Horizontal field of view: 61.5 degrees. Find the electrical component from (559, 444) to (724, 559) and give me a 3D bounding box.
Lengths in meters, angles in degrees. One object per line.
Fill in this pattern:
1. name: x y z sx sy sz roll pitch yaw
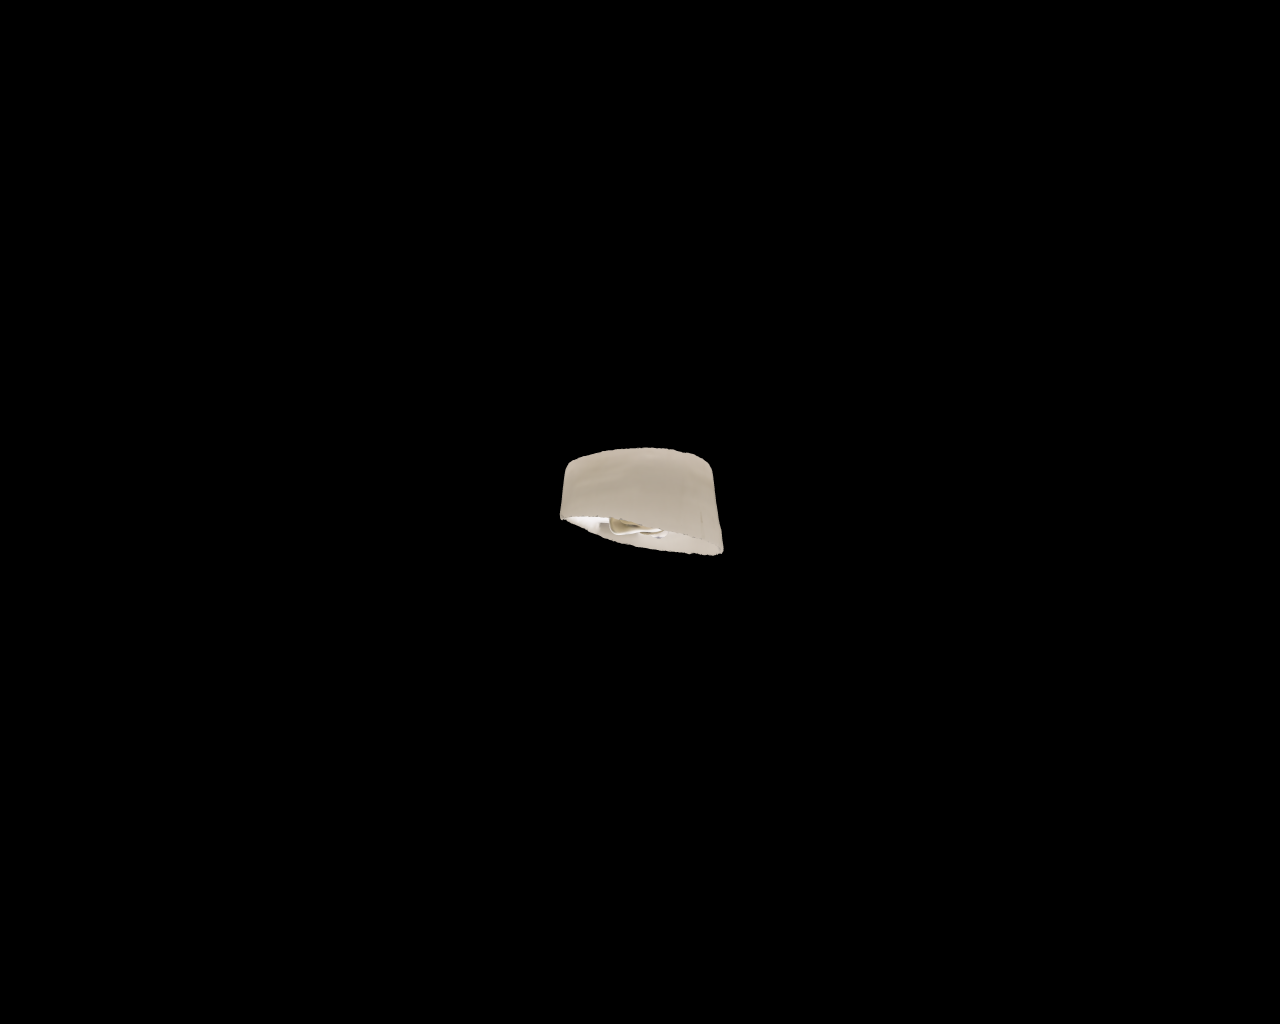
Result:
1. electrical component: 0.001 -0.003 0.650 0.099 0.064 0.099 0 -15 0
